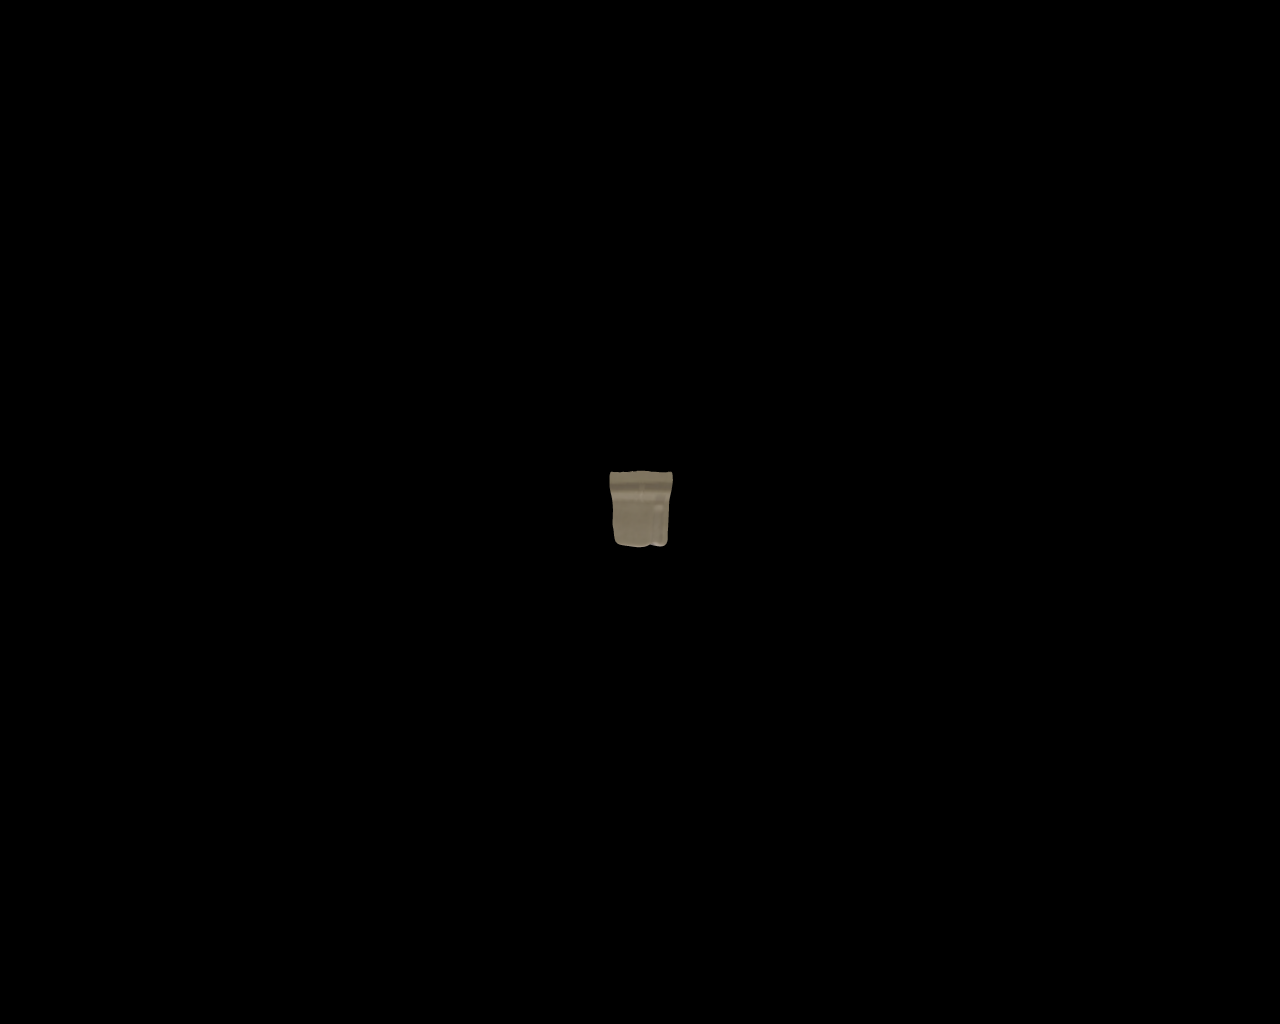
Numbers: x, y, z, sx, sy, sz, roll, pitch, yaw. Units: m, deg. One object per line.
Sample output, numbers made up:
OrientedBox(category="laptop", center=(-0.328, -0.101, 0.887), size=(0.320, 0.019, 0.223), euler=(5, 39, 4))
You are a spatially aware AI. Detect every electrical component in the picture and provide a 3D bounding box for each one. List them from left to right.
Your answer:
OrientedBox(category="electrical component", center=(0.001, -0.003, 0.650), size=(0.040, 0.046, 0.040), euler=(0, 0, 0))
